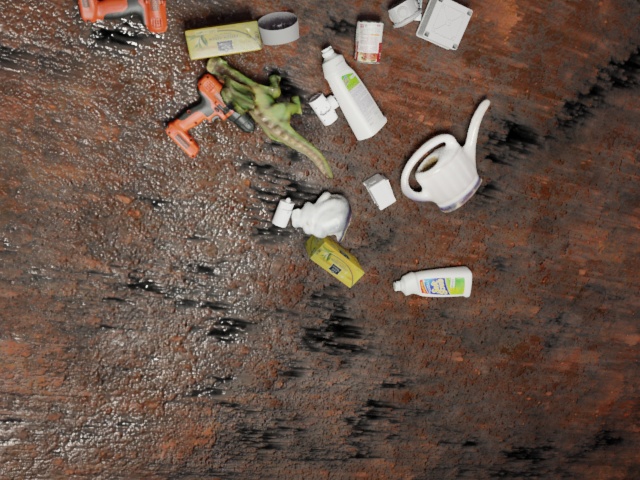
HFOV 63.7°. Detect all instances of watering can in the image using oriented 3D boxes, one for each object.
[{"bbox_3d":[0.395,-0.224,1.490,0.347,0.106,0.221,-40,117,5],"label":"watering can"}]

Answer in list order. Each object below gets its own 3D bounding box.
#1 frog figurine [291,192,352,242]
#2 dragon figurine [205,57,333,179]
[{"bbox_3d":[0.004,-0.073,1.452,0.159,0.121,0.139,15,76,-11],"label":"frog figurine"},{"bbox_3d":[-0.141,-0.299,1.217,0.243,0.416,0.120,-5,140,-54],"label":"dragon figurine"}]
